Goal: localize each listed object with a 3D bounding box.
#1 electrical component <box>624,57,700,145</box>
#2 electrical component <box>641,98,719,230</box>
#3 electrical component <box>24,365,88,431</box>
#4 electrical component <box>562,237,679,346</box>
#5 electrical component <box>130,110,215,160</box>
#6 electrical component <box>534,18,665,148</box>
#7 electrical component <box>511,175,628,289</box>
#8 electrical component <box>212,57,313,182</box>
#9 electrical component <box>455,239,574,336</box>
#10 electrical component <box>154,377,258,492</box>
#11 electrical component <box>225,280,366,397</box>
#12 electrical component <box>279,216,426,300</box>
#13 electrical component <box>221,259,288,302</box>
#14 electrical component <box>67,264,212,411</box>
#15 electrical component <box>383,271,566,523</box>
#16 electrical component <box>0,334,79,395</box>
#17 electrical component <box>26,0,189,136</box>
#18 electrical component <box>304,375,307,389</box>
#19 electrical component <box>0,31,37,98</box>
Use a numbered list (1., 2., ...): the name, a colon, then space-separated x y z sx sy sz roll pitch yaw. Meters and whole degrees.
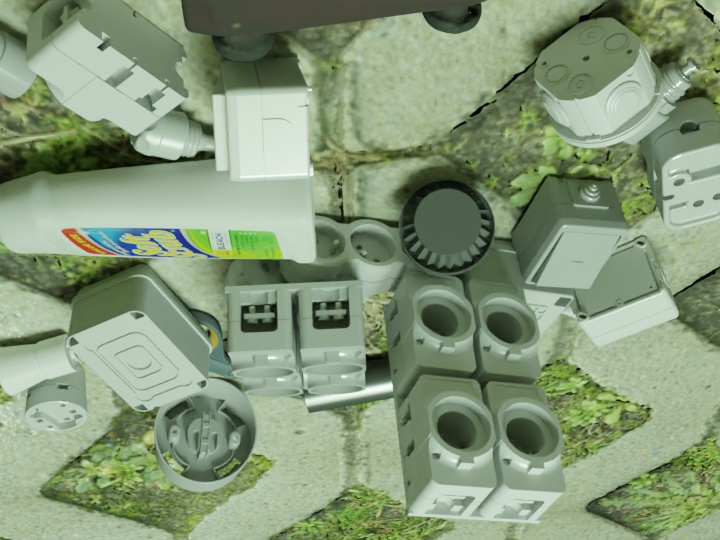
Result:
1. electrical component: 0.211 -0.125 0.780 0.040 0.040 0.078 22 133 -36
2. electrical component: 0.252 -0.084 0.829 0.054 0.059 0.095 -15 144 7
3. electrical component: -0.279 0.115 0.988 0.055 0.047 0.055 -6 144 -5
4. electrical component: 0.230 0.025 0.971 0.096 0.061 0.061 -23 142 18
5. electrical component: -0.127 -0.093 0.751 0.061 0.035 0.035 11 140 -30
6. electrical component: 0.162 -0.127 0.734 0.080 0.080 0.051 -23 137 18
7. electrical component: 0.174 -0.032 0.882 0.062 0.061 0.096 3 142 -17
8. electrical component: -0.067 -0.102 0.708 0.061 0.096 0.061 -4 114 -8
9. electrical component: 0.114 0.027 0.952 0.109 0.056 0.108 8 141 -22
10. electrical component: -0.152 0.163 1.045 0.099 0.099 0.064 2 149 -16
11. electrical component: -0.049 0.064 0.901 0.105 0.060 0.186 -3 164 -1
12. electrical component: 0.000 0.000 0.892 0.138 0.052 0.073 4 142 -19
13. electrical component: -0.091 0.009 0.891 0.048 0.048 0.062 19 142 -34
14. electrical component: -0.184 0.058 0.908 0.078 0.057 0.113 -22 131 15
15. electrical component: 0.086 0.093 0.827 0.105 0.186 0.060 7 141 -17
16. electrical component: -0.282 0.081 0.948 0.065 0.044 0.044 -16 144 1
17. electrical component: -0.161 -0.131 0.677 0.056 0.050 0.089 -30 139 26
18. electrical component: -0.058 0.090 1.013 0.078 0.040 0.040 16 139 -11
19. electrical component: -0.232 -0.134 0.665 0.044 0.044 0.065 -30 144 26
